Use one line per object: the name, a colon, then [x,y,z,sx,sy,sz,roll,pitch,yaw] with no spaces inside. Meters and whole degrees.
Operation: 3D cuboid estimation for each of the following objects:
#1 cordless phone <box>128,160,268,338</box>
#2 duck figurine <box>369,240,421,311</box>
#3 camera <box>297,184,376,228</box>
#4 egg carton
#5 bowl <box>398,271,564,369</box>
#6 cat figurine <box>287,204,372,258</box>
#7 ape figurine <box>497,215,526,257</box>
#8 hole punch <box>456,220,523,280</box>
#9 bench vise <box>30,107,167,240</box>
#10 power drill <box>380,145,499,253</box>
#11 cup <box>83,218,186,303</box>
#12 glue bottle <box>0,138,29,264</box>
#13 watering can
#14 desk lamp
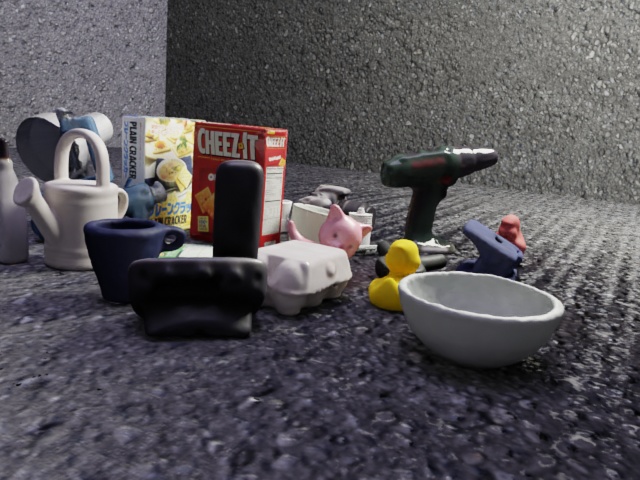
cordless phone: [-0.127,0.004,0.611,0.148,0.185,0.094,0,12,-20]
duck figurine: [0.106,0.043,0.764,0.077,0.086,0.105,10,13,23]
camera: [0.038,-0.058,1.190,0.136,0.101,0.143,11,13,26]
egg carton: [-0.029,0.045,0.739,0.107,0.069,0.151,11,13,29]
bowl: [0.160,0.088,0.596,0.167,0.075,0.167,5,12,-1]
cat figurine: [0.008,0.003,0.839,0.127,0.118,0.067,8,12,15]
ape figurine: [0.345,-0.001,1.058,0.076,0.092,0.077,-5,15,-39]
hole punch: [0.284,0.017,0.948,0.100,0.091,0.109,9,12,20]
bench vise: [-0.373,-0.107,0.967,0.208,0.220,0.121,-5,15,-38]
power drill: [0.227,-0.083,1.117,0.230,0.208,0.075,3,12,-10]
cup: [-0.223,0.026,0.695,0.118,0.095,0.091,-1,13,-27]
glue bottle: [-0.446,-0.057,0.810,0.077,0.173,0.037,13,14,35]
watering can: [-0.343,-0.060,0.813,0.101,0.194,0.173,6,12,5]
desk lamp: [-0.453,-0.132,1.071,0.117,0.213,0.203,7,12,13]
